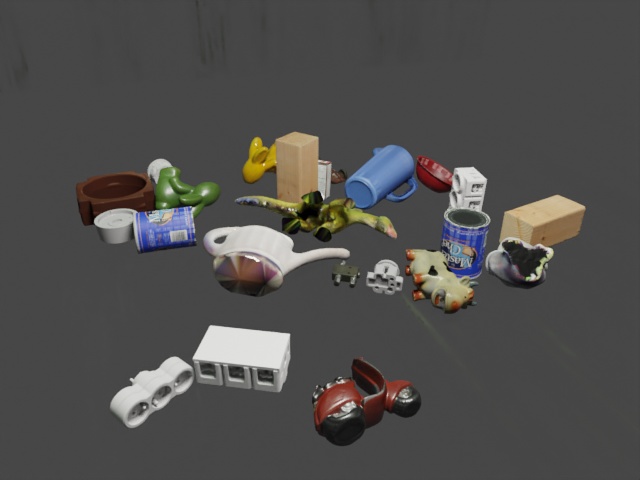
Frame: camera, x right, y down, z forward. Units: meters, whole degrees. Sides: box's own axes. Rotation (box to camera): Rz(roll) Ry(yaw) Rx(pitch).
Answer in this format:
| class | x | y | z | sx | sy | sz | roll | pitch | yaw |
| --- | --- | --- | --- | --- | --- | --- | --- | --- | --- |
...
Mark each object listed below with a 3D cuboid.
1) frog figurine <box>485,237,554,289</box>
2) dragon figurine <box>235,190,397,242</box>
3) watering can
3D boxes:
| class | x | y | z | sx | sy | sz | roll | pitch | yaw |
| --- | --- | --- | --- | --- | --- | --- | --- | --- | --- |
| frog figurine | 0.449 | 0.053 | 1.190 | 0.137 | 0.123 | 0.158 | -9 | -6 | -1 |
| dragon figurine | 0.004 | -0.069 | 1.367 | 0.411 | 0.122 | 0.243 | 15 | 6 | 19 |
| watering can | -0.104 | 0.040 | 1.178 | 0.348 | 0.102 | 0.229 | 10 | 27 | 1 |
